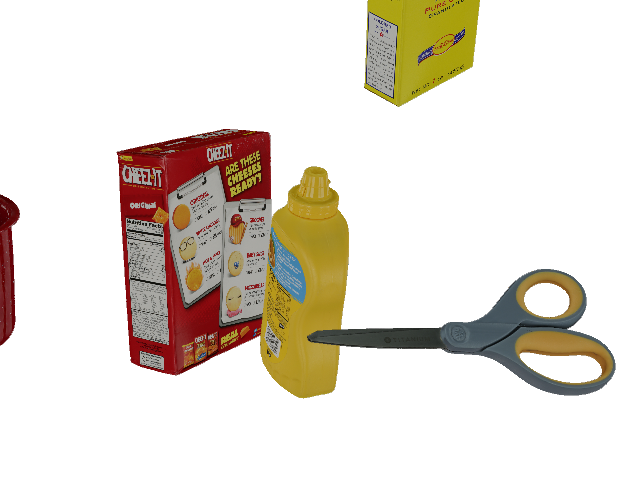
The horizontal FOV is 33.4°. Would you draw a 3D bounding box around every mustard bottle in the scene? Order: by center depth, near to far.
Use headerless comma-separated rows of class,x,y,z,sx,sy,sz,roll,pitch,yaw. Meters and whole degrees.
mustard bottle,-0.012,0.028,0.883,0.058,0.192,0.096,-7,32,-21

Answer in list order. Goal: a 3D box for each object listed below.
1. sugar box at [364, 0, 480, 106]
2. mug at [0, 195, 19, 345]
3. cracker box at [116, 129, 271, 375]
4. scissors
sugar box,0.081,-0.198,0.806,0.093,0.176,0.048,-32,52,-31
mug,-0.235,0.025,0.637,0.093,0.081,0.117,20,28,33
cracker box,-0.120,0.006,1.061,0.072,0.214,0.163,8,16,32
scissors,0.095,0.048,0.690,0.201,0.096,0.016,15,-33,-6
